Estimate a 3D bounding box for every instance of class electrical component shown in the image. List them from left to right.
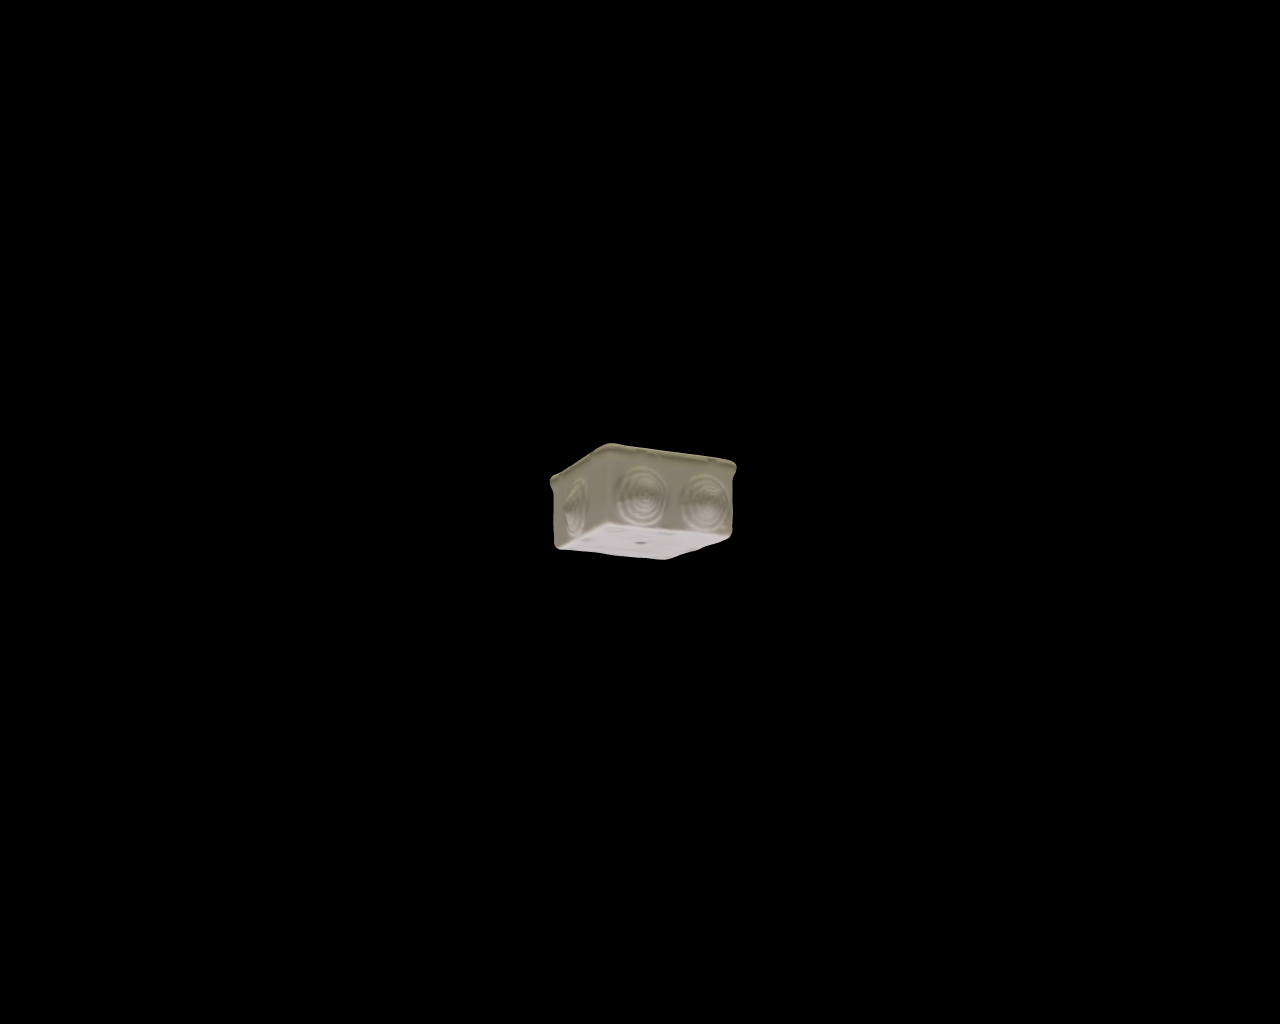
[{"bbox_3d":[0.001,-0.003,0.650,0.100,0.048,0.099,7,-15,-26],"label":"electrical component"}]
